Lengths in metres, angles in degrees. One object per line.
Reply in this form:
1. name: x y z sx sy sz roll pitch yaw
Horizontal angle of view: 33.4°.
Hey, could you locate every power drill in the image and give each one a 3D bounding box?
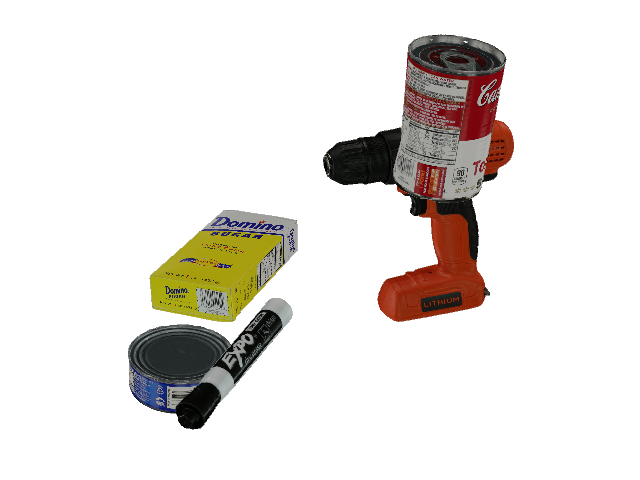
1. power drill: 0.093 -0.019 1.011 0.184 0.188 0.057 -8 27 -14

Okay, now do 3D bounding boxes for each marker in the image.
1. marker: -0.050 0.072 0.632 0.020 0.020 0.121 0 28 27

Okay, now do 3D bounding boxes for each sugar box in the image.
1. sugar box: -0.098 0.022 1.132 0.093 0.048 0.176 9 30 18

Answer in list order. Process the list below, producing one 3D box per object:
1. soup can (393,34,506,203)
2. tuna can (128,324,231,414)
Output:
1. soup can: 0.090 -0.086 0.760 0.068 0.102 0.068 4 31 -3
2. tuna can: -0.115 0.106 0.880 0.086 0.034 0.086 4 27 -2
